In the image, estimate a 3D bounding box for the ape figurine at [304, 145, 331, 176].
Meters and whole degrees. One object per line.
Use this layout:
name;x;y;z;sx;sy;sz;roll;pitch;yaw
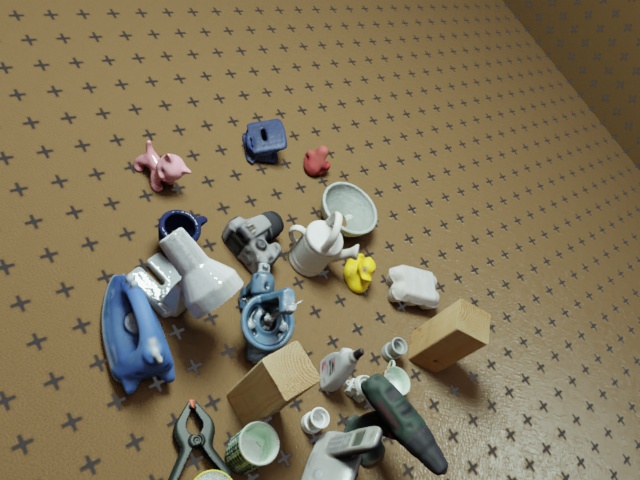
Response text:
ape figurine;-0.003;-0.228;1.600;0.078;0.092;0.076;44;48;3

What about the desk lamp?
desk lamp;-0.273;0.079;1.156;0.203;0.213;0.118;44;48;2

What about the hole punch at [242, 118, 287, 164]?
hole punch;-0.149;-0.269;1.542;0.101;0.091;0.108;1;59;-30

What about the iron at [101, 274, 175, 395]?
iron;-0.354;0.154;1.106;0.119;0.141;0.258;-10;66;-35

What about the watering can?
watering can;0.013;0.003;1.389;0.173;0.193;0.101;6;57;-27

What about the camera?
camera;-0.137;-0.010;1.371;0.143;0.100;0.137;49;49;7

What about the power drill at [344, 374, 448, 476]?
power drill;0.144;0.400;1.194;0.076;0.208;0.229;-22;73;-38

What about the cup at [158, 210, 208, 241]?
cup;-0.310;-0.012;1.274;0.118;0.094;0.091;-27;76;-40

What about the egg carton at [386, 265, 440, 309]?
egg carton;0.248;0.127;1.529;0.151;0.069;0.107;14;54;-23

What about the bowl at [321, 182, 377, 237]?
bowl;0.068;-0.070;1.549;0.168;0.074;0.167;15;53;-21

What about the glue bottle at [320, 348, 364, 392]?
glue bottle;0.050;0.271;1.247;0.037;0.173;0.078;11;55;-24

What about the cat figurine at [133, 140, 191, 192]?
cat figurine;-0.365;-0.178;1.336;0.128;0.117;0.067;46;49;4

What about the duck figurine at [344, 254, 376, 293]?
duck figurine;0.111;0.074;1.471;0.078;0.086;0.104;15;54;-22

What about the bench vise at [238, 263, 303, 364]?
bench vise;-0.116;0.133;1.209;0.122;0.219;0.207;-9;65;-34

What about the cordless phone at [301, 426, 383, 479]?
cordless phone;0.048;0.438;1.127;0.094;0.184;0.148;32;49;-8
